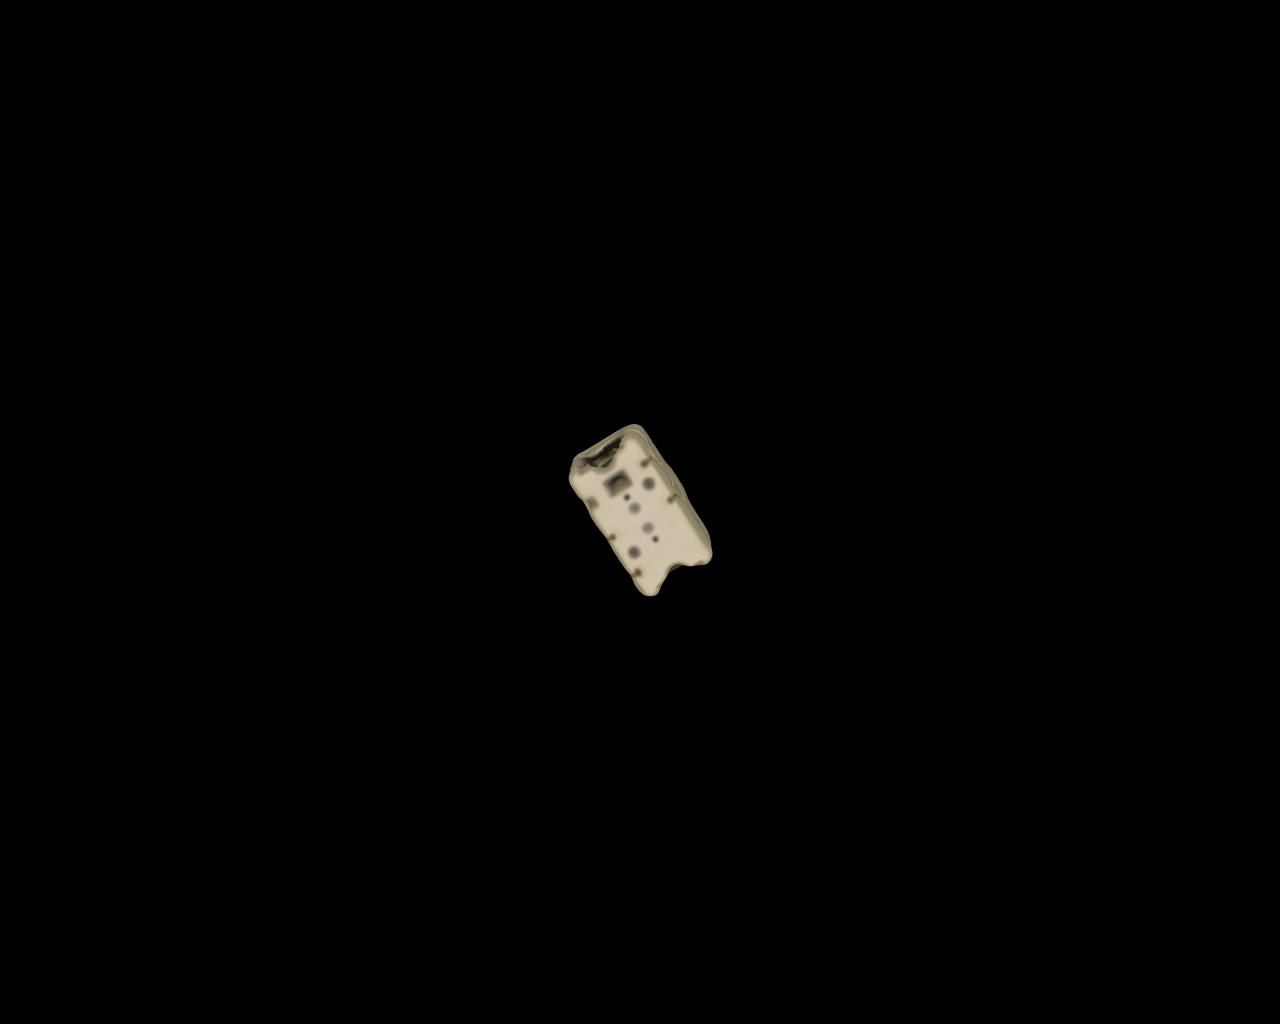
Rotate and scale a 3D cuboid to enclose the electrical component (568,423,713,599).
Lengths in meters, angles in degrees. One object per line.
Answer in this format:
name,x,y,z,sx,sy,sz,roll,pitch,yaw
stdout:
electrical component,0.001,-0.003,0.650,0.050,0.089,0.056,-31,11,7
